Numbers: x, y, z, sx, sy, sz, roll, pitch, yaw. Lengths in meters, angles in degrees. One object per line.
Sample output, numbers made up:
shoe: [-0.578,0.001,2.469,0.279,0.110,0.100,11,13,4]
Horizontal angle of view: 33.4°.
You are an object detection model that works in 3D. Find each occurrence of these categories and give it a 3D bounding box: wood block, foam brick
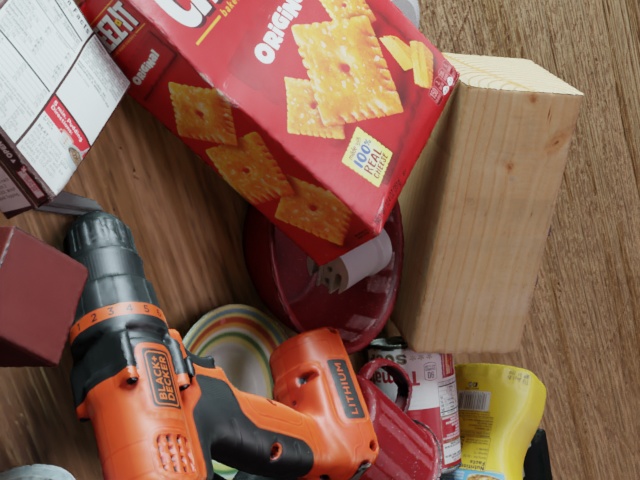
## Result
wood block: [0.114,-0.026,0.798,0.090,0.091,0.206,2,114,-17]
foam brick: [-0.161,0.029,0.519,0.051,0.078,0.053,38,58,-44]

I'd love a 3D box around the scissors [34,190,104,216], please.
scissors: [-0.190,-0.051,0.538,0.201,0.016,0.096,-10,96,-54]

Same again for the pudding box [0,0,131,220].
pudding box: [-0.154,-0.082,0.557,0.090,0.039,0.113,57,32,-31]

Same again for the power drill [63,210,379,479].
power drill: [-0.059,0.076,0.614,0.187,0.057,0.184,15,46,-44]

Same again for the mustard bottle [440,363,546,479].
mustard bottle: [0.123,0.198,0.878,0.058,0.096,0.191,46,52,-44]

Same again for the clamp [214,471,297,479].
clamp: [-0.043,0.171,0.640,0.164,0.036,0.209,58,18,13]

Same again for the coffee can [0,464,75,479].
coffee can: [-0.131,0.197,0.526,0.102,0.103,0.140,-53,128,-41]

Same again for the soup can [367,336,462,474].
soup can: [0.074,0.129,0.841,0.068,0.069,0.102,-6,92,-54]

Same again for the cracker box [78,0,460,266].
cracker box: [-0.025,-0.116,0.663,0.213,0.072,0.164,43,50,-16]

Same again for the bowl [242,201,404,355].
bowl: [-0.005,0.001,0.753,0.161,0.055,0.162,6,83,-53]

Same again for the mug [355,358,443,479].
mug: [0.032,0.139,0.764,0.081,0.093,0.117,46,61,-35]
